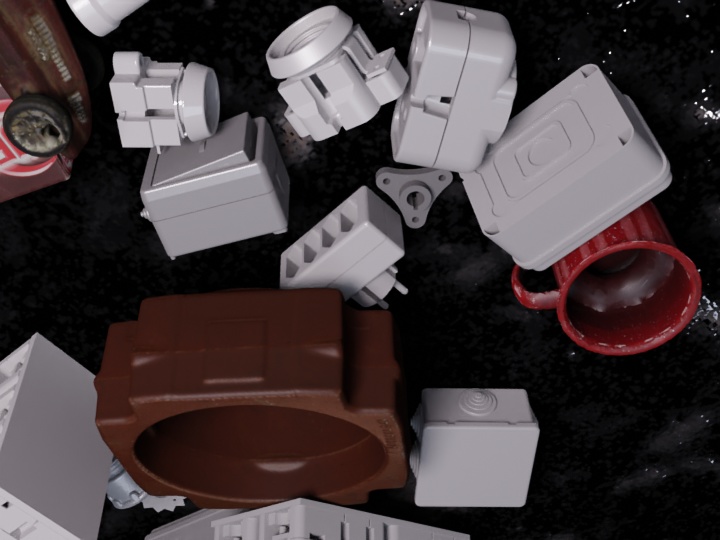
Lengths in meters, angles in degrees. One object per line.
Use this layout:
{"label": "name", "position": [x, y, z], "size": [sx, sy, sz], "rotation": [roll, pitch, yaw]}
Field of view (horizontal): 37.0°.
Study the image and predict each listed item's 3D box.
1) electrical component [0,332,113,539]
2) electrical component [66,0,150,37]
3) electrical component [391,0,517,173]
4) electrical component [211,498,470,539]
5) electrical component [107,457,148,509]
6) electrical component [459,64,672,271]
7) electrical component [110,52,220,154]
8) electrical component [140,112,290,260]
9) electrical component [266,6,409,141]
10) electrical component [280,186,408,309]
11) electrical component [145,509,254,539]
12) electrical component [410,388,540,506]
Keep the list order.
{"label": "electrical component", "position": [-0.231, 0.132, 0.765], "size": [0.062, 0.150, 0.089], "rotation": [-35, 120, 20]}
{"label": "electrical component", "position": [-0.142, -0.163, 0.620], "size": [0.046, 0.040, 0.040], "rotation": [-29, 122, 12]}
{"label": "electrical component", "position": [0.059, -0.110, 0.658], "size": [0.059, 0.053, 0.095], "rotation": [9, 126, -9]}
{"label": "electrical component", "position": [-0.013, 0.234, 0.850], "size": [0.186, 0.060, 0.105], "rotation": [22, 146, -39]}
{"label": "electrical component", "position": [-0.191, 0.154, 0.849], "size": [0.048, 0.048, 0.062], "rotation": [-28, 115, 17]}
{"label": "electrical component", "position": [0.128, -0.062, 0.677], "size": [0.113, 0.078, 0.057], "rotation": [-36, 136, 22]}
{"label": "electrical component", "position": [-0.118, -0.103, 0.662], "size": [0.055, 0.048, 0.066], "rotation": [1, 127, 6]}
{"label": "electrical component", "position": [-0.098, -0.054, 0.687], "size": [0.096, 0.061, 0.061], "rotation": [-13, 126, 8]}
{"label": "electrical component", "position": [-0.019, -0.119, 0.644], "size": [0.078, 0.058, 0.057], "rotation": [-17, 124, 32]}
{"label": "electrical component", "position": [0.000, 0.000, 0.740], "size": [0.083, 0.047, 0.076], "rotation": [-38, 119, 23]}
{"label": "electrical component", "position": [-0.113, 0.256, 0.920], "size": [0.109, 0.056, 0.108], "rotation": [-25, 123, 15]}
{"label": "electrical component", "position": [0.088, 0.138, 0.845], "size": [0.100, 0.048, 0.099], "rotation": [1, 126, -3]}
